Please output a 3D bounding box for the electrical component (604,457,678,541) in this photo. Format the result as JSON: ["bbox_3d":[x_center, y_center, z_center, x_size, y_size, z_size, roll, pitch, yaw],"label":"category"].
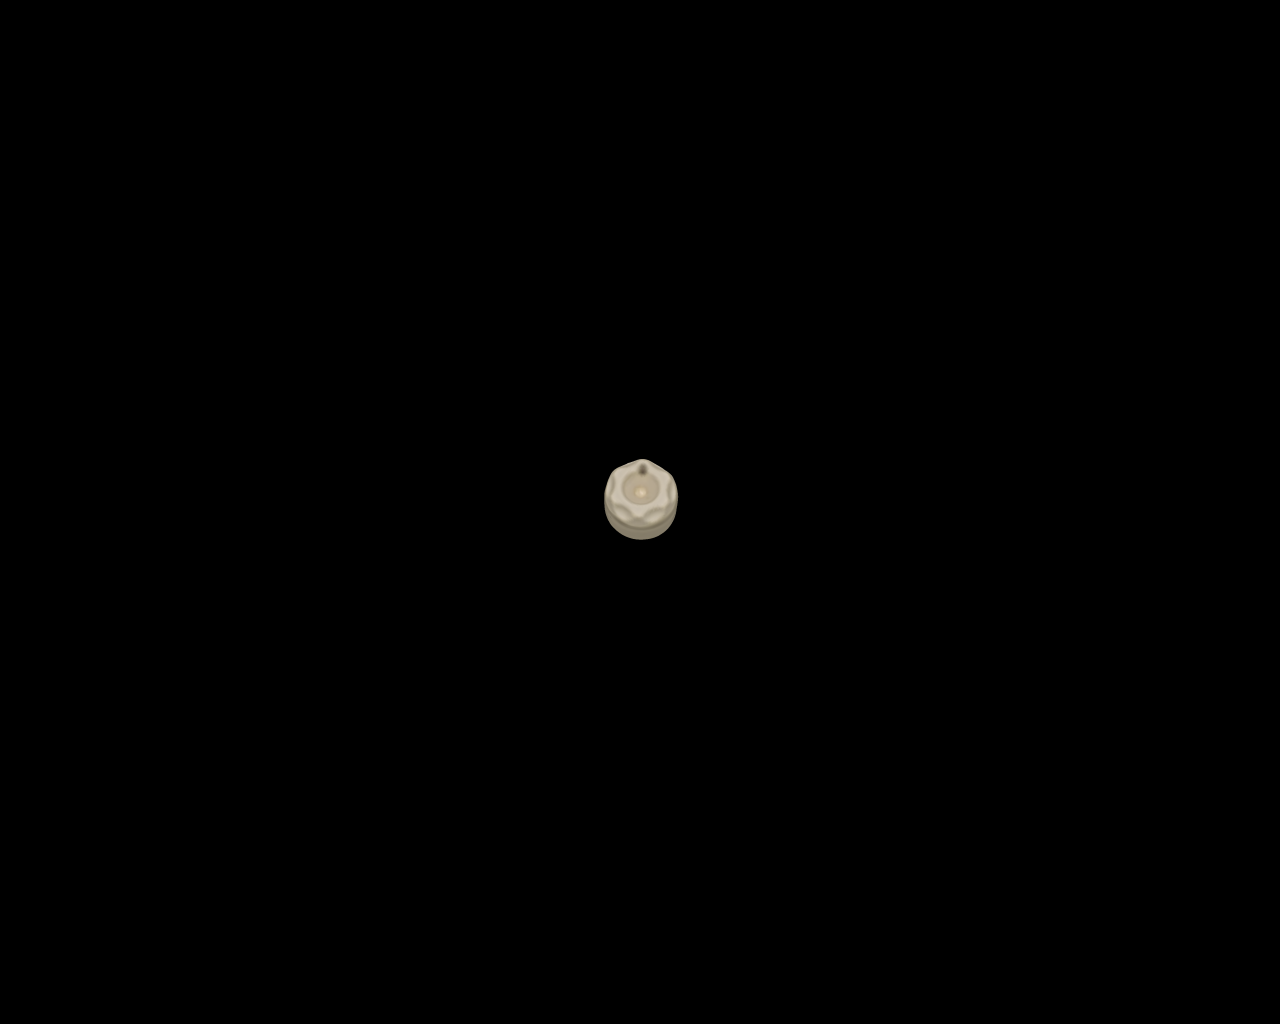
[{"bbox_3d":[0.001,-0.003,0.650,0.043,0.043,0.062,0,-24,0],"label":"electrical component"}]
